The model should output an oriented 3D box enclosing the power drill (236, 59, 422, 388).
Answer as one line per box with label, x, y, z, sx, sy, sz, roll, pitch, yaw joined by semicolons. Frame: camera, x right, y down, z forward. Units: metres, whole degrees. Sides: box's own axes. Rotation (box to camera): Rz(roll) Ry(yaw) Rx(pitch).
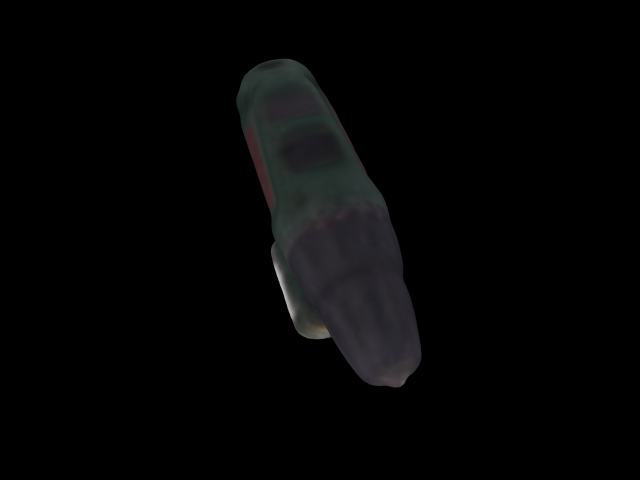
power drill;0.004;0.001;0.400;0.075;0.208;0.229;-19;70;-7
